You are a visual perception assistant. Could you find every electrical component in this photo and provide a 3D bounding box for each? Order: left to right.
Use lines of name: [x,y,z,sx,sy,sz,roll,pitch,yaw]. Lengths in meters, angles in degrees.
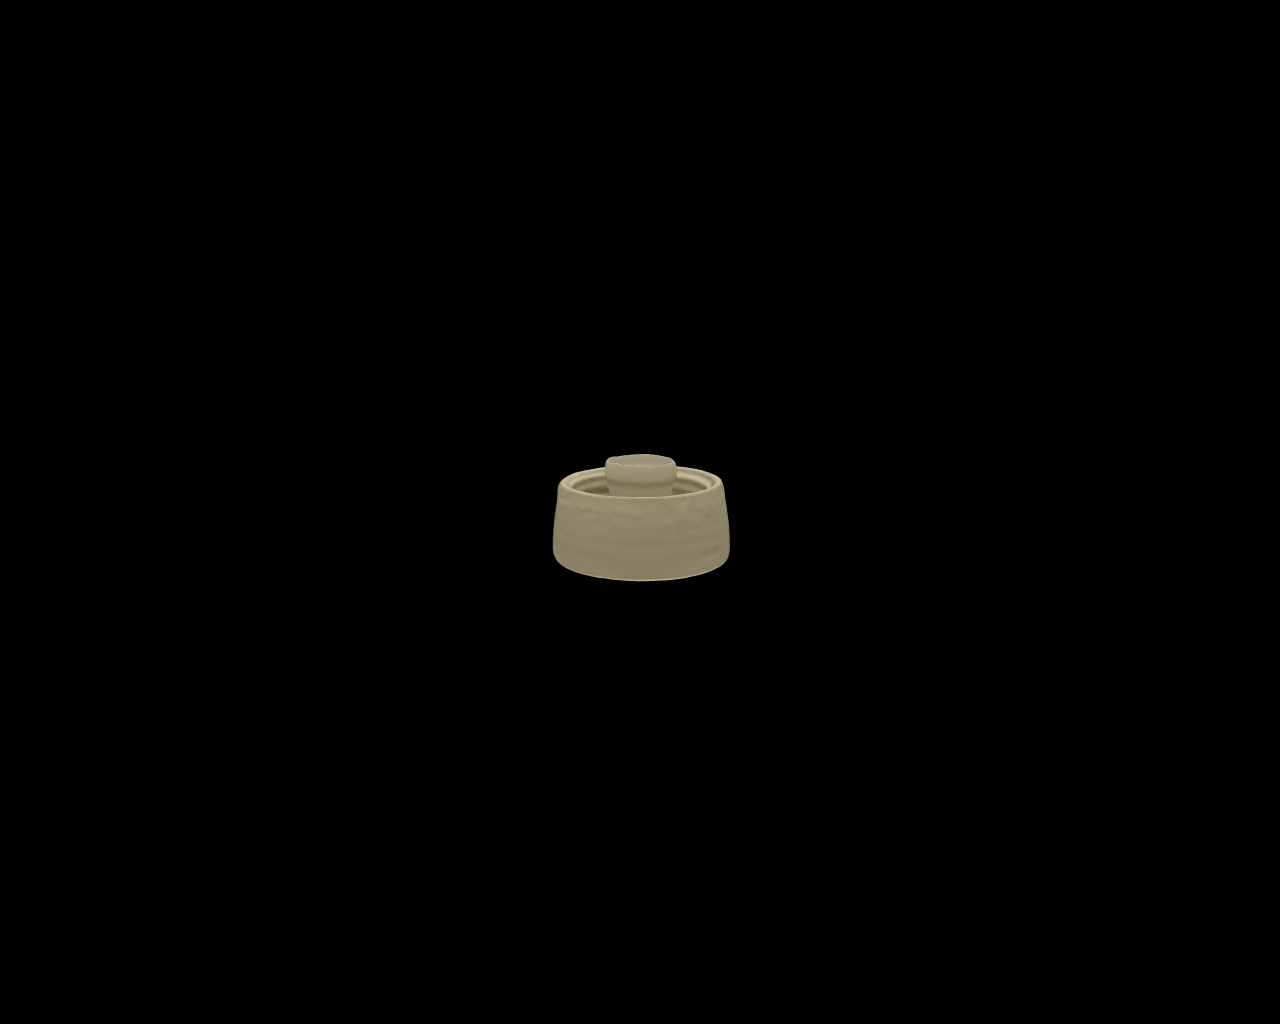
electrical component: [0.001,-0.003,0.650,0.108,0.060,0.108,0,14,0]
